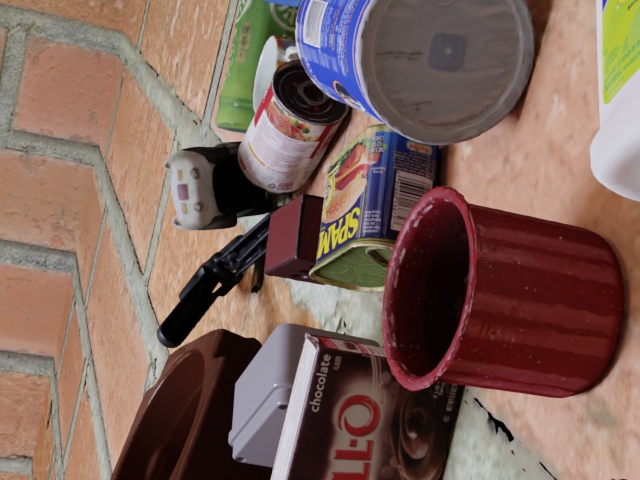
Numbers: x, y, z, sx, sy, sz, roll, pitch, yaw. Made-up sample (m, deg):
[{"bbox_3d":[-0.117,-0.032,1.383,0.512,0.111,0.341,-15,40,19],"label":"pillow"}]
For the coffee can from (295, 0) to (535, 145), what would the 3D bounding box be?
[{"bbox_3d":[0.051,-0.120,0.637,0.140,0.102,0.103,-135,57,-68],"label":"coffee can"}]

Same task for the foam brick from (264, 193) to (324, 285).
[{"bbox_3d":[-0.005,0.001,0.818,0.078,0.053,0.051,151,127,-67],"label":"foam brick"}]

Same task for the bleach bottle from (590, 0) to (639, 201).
[{"bbox_3d":[0.148,-0.143,0.428,0.103,0.068,0.251,133,146,-54],"label":"bleach bottle"}]

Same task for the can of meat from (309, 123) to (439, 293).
[{"bbox_3d":[0.037,-0.019,0.699,0.102,0.057,0.084,145,135,-64],"label":"can of meat"}]

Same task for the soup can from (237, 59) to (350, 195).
[{"bbox_3d":[-0.024,-0.093,0.901,0.102,0.068,0.068,123,151,-50],"label":"soup can"}]

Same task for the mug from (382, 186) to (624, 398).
[{"bbox_3d":[0.080,0.030,0.502,0.117,0.081,0.093,153,126,-67],"label":"mug"}]

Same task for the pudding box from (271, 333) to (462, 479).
[{"bbox_3d":[0.024,0.116,0.608,0.039,0.090,0.113,-156,77,-73],"label":"pudding box"}]

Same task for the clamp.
[{"bbox_3d":[-0.089,0.026,1.026,0.164,0.036,0.210,-44,6,0],"label":"clamp"}]

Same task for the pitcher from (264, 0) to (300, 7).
[{"bbox_3d":[0.002,-0.310,0.822,0.149,0.145,0.243,169,115,-78],"label":"pitcher"}]
